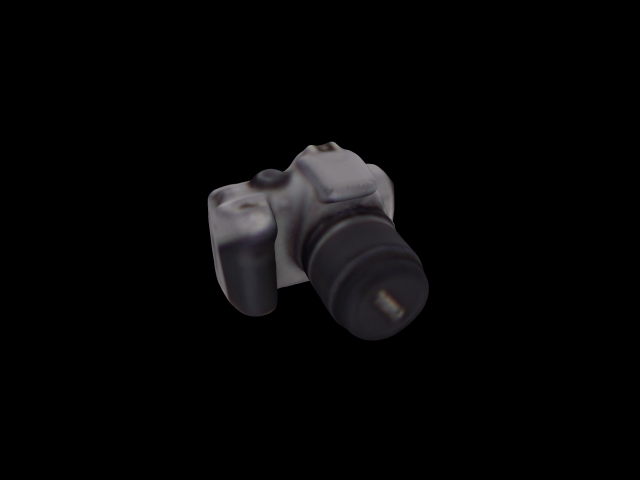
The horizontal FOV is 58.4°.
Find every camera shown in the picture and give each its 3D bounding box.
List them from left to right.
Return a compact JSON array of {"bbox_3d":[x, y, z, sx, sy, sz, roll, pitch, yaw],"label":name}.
[{"bbox_3d":[0.004,0.001,0.400,0.143,0.101,0.136,-13,38,-18],"label":"camera"}]
